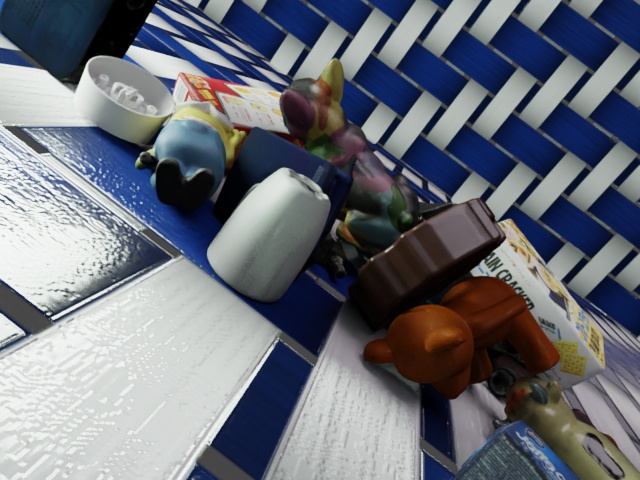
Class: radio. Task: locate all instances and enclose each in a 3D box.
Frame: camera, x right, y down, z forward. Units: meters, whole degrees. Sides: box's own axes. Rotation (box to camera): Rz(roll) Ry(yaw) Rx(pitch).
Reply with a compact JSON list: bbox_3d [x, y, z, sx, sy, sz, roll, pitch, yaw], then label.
[{"bbox_3d":[-0.261,-0.299,0.619,0.131,0.229,0.073,43,20,8],"label":"radio"}]

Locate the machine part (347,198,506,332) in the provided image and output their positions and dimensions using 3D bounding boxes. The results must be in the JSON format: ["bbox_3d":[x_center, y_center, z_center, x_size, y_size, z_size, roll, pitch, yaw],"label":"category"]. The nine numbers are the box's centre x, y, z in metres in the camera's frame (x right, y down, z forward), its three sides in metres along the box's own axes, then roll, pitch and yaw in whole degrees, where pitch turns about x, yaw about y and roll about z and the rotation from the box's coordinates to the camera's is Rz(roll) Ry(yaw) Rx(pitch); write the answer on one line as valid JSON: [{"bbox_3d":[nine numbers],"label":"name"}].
[{"bbox_3d":[0.114,0.029,0.577,0.056,0.179,0.179,56,21,17],"label":"machine part"}]

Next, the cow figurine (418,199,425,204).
[{"bbox_3d":[0.145,-0.026,0.980,0.068,0.098,0.167,36,-4,17],"label":"cow figurine"}]

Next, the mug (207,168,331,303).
[{"bbox_3d":[-0.043,-0.015,0.495,0.080,0.107,0.110,27,20,-34],"label":"mug"}]

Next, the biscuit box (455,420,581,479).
[{"bbox_3d":[0.193,0.229,0.387,0.203,0.063,0.059,48,17,32],"label":"biscuit box"}]

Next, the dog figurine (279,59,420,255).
[{"bbox_3d":[0.030,-0.105,0.667,0.192,0.108,0.219,41,-17,41],"label":"dog figurine"}]

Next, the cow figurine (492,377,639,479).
[{"bbox_3d":[0.250,0.215,0.520,0.127,0.085,0.195,32,16,-39],"label":"cow figurine"}]

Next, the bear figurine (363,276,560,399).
[{"bbox_3d":[0.145,0.110,0.540,0.196,0.120,0.132,-25,90,-53],"label":"bear figurine"}]

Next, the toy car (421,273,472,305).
[{"bbox_3d":[0.191,0.055,0.803,0.109,0.103,0.162,37,18,-4],"label":"toy car"}]

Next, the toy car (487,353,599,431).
[{"bbox_3d":[0.287,0.215,0.644,0.202,0.053,0.089,45,15,32],"label":"toy car"}]

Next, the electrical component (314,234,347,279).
[{"bbox_3d":[-0.001,-0.002,0.659,0.078,0.045,0.102,30,17,-17],"label":"electrical component"}]

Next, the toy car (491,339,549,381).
[{"bbox_3d":[0.307,0.152,0.822,0.202,0.073,0.056,34,13,-8],"label":"toy car"}]

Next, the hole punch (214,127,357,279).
[{"bbox_3d":[-0.039,-0.048,0.566,0.092,0.142,0.116,25,6,-41],"label":"hole punch"}]

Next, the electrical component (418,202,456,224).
[{"bbox_3d":[0.151,-0.023,0.836,0.115,0.134,0.058,-161,-126,-72],"label":"electrical component"}]

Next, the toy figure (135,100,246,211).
[{"bbox_3d":[-0.137,-0.088,0.558,0.082,0.089,0.180,43,20,-27],"label":"toy figure"}]
